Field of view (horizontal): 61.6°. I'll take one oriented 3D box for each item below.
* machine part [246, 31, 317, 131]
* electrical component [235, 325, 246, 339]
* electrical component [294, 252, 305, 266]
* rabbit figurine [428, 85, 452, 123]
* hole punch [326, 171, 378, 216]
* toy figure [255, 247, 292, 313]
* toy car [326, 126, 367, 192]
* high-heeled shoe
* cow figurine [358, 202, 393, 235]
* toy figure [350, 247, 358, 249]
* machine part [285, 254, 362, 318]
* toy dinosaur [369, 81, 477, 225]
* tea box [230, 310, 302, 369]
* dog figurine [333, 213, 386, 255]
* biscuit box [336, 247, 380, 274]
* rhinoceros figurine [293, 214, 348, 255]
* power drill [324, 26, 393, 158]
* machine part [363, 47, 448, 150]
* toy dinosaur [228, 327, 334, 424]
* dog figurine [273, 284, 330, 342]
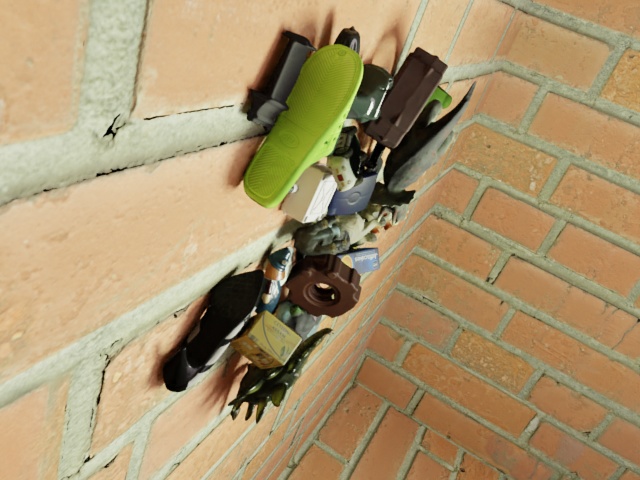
[{"bbox_3d":[-0.056,-0.223,0.755,0.138,0.039,0.084,-61,159,8],"label":"machine part"},{"bbox_3d":[-0.160,0.141,1.056,0.078,0.045,0.102,-98,-147,-68],"label":"electrical component"},{"bbox_3d":[-0.035,0.028,1.279,0.094,0.021,0.063,-54,163,-25],"label":"electrical component"},{"bbox_3d":[0.236,-0.317,1.341,0.170,0.159,0.121,-51,179,24],"label":"rabbit figurine"},{"bbox_3d":[0.062,-0.114,1.223,0.116,0.092,0.142,-39,157,-45],"label":"hole punch"},{"bbox_3d":[-0.100,0.082,1.107,0.058,0.064,0.154,6,113,-32],"label":"toy figure"},{"bbox_3d":[0.052,-0.163,1.053,0.202,0.056,0.073,-76,146,-58],"label":"toy car"},{"bbox_3d":[-0.182,0.166,0.965,0.249,0.086,0.145,-43,160,-37],"label":"high-heeled shoe"},{"bbox_3d":[0.140,-0.076,1.463,0.085,0.127,0.195,-25,177,-19],"label":"cow figurine"},{"bbox_3d":[0.040,0.059,1.447,0.180,0.089,0.082,-41,163,-56],"label":"toy figure"},{"bbox_3d":[0.008,0.110,1.252,0.056,0.179,0.179,-76,180,-46],"label":"machine part"},{"bbox_3d":[0.210,-0.182,1.221,0.192,0.131,0.404,-59,177,-30],"label":"toy dinosaur"},{"bbox_3d":[-0.116,0.205,1.093,0.068,0.098,0.169,-53,-171,-24],"label":"tea box"},{"bbox_3d":[0.051,-0.010,1.369,0.190,0.121,0.172,-33,159,-32],"label":"dog figurine"},{"bbox_3d":[0.063,0.060,1.362,0.202,0.059,0.062,-10,97,-40],"label":"biscuit box"},{"bbox_3d":[-0.002,-0.004,1.164,0.112,0.073,0.190,-21,-178,15],"label":"rhinoceros figurine"},{"bbox_3d":[0.058,-0.265,0.958,0.207,0.086,0.231,-44,159,-57],"label":"power drill"},{"bbox_3d":[0.177,-0.301,1.161,0.201,0.087,0.201,-56,-178,7],"label":"machine part"},{"bbox_3d":[-0.097,0.300,1.220,0.471,0.105,0.198,-51,-175,31],"label":"toy dinosaur"},{"bbox_3d":[-0.032,0.167,1.393,0.219,0.109,0.191,-57,162,-30],"label":"dog figurine"}]
